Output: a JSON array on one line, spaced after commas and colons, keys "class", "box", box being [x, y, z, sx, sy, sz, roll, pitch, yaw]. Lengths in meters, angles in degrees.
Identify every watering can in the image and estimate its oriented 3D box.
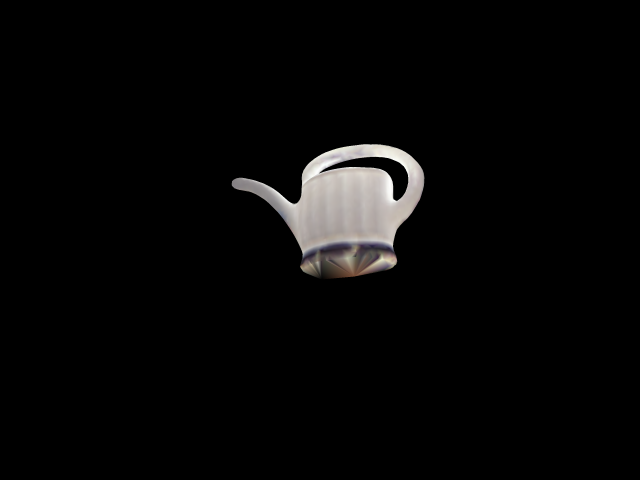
[{"class": "watering can", "box": [0.003, -0.043, 0.850, 0.346, 0.228, 0.102, -9, -23, 22]}]
